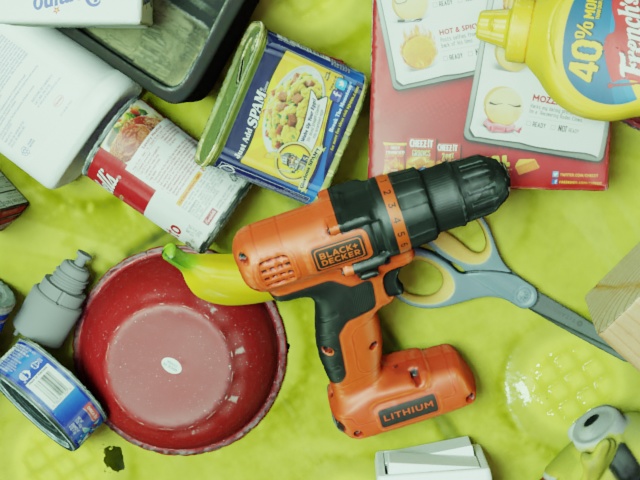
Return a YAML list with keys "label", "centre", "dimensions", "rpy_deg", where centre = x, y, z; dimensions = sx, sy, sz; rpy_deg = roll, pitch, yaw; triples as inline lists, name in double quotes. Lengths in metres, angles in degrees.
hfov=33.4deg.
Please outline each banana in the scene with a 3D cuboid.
- label: "banana"
  centre: [-0.010, 0.010, 0.747]
  dimensions: [0.197, 0.070, 0.037]
  rpy_deg: [-14, 64, -13]

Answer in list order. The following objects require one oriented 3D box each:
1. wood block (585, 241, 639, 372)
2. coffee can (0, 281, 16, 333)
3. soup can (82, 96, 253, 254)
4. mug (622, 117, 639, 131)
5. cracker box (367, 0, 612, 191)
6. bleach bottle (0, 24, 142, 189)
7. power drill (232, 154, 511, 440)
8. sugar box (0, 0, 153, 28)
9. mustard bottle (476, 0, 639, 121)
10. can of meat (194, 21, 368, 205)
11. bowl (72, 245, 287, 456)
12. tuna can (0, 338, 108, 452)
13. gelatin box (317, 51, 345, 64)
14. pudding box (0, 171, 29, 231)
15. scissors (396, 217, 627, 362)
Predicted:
- label: "wood block"
  centre: [0.293, 0.089, 0.737]
  dimensions: [0.206, 0.090, 0.090]
  rpy_deg: [41, 106, -3]
- label: "coffee can"
  centre: [-0.291, 0.086, 0.756]
  dimensions: [0.103, 0.103, 0.140]
  rpy_deg: [25, 97, -1]
- label: "soup can"
  centre: [-0.106, -0.045, 0.752]
  dimensions: [0.102, 0.068, 0.068]
  rpy_deg: [35, 96, -3]
- label: "mug"
  centre: [0.253, -0.126, 0.723]
  dimensions: [0.117, 0.081, 0.093]
  rpy_deg: [-43, 93, 6]
- label: "cracker box"
  centre: [0.116, -0.143, 0.732]
  dimensions: [0.164, 0.072, 0.214]
  rpy_deg: [1, 96, 1]
- label: "bleach bottle"
  centre: [-0.253, -0.149, 0.747]
  dimensions: [0.251, 0.068, 0.103]
  rpy_deg: [39, 103, -1]
- label: "power drill"
  centre: [0.052, 0.039, 0.725]
  dimensions: [0.184, 0.057, 0.187]
  rpy_deg: [-17, 123, 3]
- label: "sugar box"
  centre: [-0.151, -0.219, 0.652]
  dimensions: [0.093, 0.048, 0.176]
  rpy_deg: [2, 99, 3]
- label: "mustard bottle"
  centre: [0.192, -0.120, 0.657]
  dimensions: [0.192, 0.058, 0.096]
  rpy_deg: [11, 93, 12]
- label: "can of meat"
  centre: [-0.025, -0.082, 0.712]
  dimensions: [0.083, 0.057, 0.102]
  rpy_deg: [22, 94, -17]
- label: "bowl"
  centre: [-0.105, 0.086, 0.774]
  dimensions: [0.162, 0.055, 0.162]
  rpy_deg: [0, 97, 1]
- label: "tuna can"
  centre: [-0.194, 0.111, 0.762]
  dimensions: [0.086, 0.086, 0.033]
  rpy_deg: [44, 67, -3]
- label: "gelatin box"
  centre: [-0.030, -0.098, 0.763]
  dimensions: [0.073, 0.030, 0.089]
  rpy_deg: [20, 95, -1]
- label: "pudding box"
  centre: [-0.263, -0.052, 0.746]
  dimensions: [0.039, 0.090, 0.113]
  rpy_deg: [-39, 93, 4]
- label: "scissors"
  centre: [0.129, 0.048, 0.781]
  dimensions: [0.096, 0.016, 0.202]
  rpy_deg: [-44, 93, 8]
